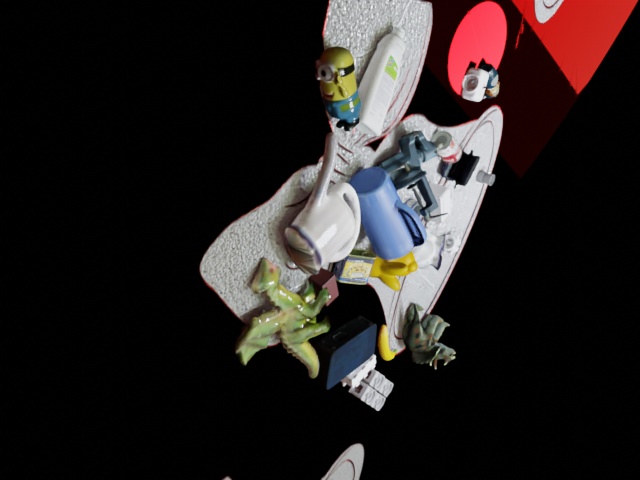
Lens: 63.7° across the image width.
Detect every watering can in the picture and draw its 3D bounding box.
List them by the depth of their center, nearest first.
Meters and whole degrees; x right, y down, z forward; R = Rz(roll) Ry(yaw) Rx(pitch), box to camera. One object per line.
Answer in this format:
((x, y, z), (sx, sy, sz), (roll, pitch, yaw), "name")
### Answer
((0.004, -0.059, 1.181), (0.228, 0.105, 0.340), (-46, 140, -25), "watering can")

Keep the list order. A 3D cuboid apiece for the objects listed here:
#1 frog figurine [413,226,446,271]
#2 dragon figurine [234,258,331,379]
((0.310, 0.020, 1.651), (0.159, 0.125, 0.135), (14, 110, -18), "frog figurine")
((-0.097, 0.221, 1.241), (0.244, 0.124, 0.402), (-14, 119, -28), "dragon figurine")
